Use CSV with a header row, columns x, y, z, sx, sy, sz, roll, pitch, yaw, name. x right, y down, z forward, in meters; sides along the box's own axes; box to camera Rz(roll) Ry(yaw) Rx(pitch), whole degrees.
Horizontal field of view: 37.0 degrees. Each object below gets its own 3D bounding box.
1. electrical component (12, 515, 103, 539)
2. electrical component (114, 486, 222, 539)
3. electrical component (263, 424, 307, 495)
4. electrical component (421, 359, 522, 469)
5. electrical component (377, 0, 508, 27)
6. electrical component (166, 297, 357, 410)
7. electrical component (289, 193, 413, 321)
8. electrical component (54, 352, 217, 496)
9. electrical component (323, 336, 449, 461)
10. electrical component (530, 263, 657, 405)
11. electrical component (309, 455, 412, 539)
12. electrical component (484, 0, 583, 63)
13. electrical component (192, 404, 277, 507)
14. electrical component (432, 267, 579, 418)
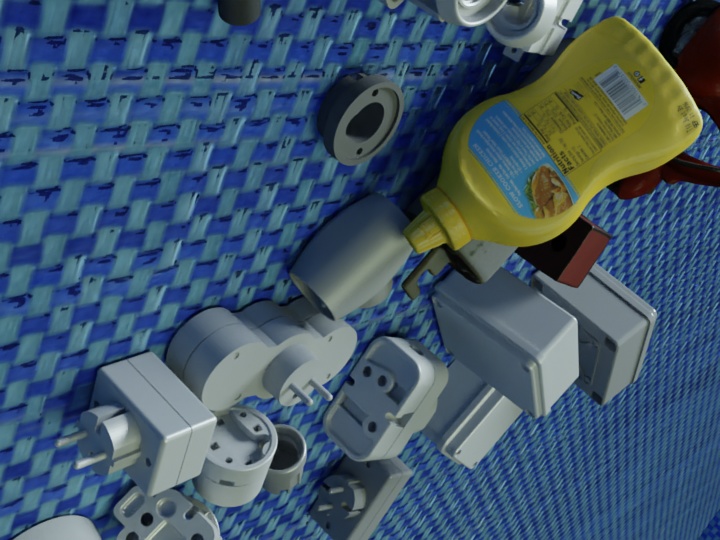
x,y,z,sx,sy,sz,roll,pitch,yaw,name
-0.199,0.210,0.683,0.099,0.064,0.099,-36,162,-14,electrical component
-0.125,0.180,0.722,0.058,0.078,0.057,-45,170,-9,electrical component
-0.060,0.142,0.800,0.040,0.040,0.046,-36,154,-24,electrical component
0.108,0.120,0.989,0.113,0.057,0.078,-49,151,-2,electrical component
0.048,-0.165,0.569,0.078,0.057,0.058,-45,151,-10,electrical component
-0.048,0.061,0.682,0.138,0.074,0.052,-6,129,-52,electrical component
0.000,0.000,0.710,0.077,0.043,0.079,-43,151,-12,electrical component
-0.134,0.092,0.607,0.077,0.066,0.047,-17,138,-45,electrical component
0.023,0.102,0.852,0.059,0.054,0.095,10,116,-58,electrical component
0.211,0.053,1.002,0.056,0.109,0.108,-34,148,-22,electrical component
-0.010,0.192,0.918,0.076,0.047,0.083,8,118,-57,electrical component
0.105,-0.161,0.666,0.055,0.048,0.066,-15,136,-58,electrical component
-0.087,0.127,0.728,0.055,0.055,0.047,-26,147,-37,electrical component
0.120,0.053,0.873,0.056,0.109,0.108,-45,151,-15,electrical component
